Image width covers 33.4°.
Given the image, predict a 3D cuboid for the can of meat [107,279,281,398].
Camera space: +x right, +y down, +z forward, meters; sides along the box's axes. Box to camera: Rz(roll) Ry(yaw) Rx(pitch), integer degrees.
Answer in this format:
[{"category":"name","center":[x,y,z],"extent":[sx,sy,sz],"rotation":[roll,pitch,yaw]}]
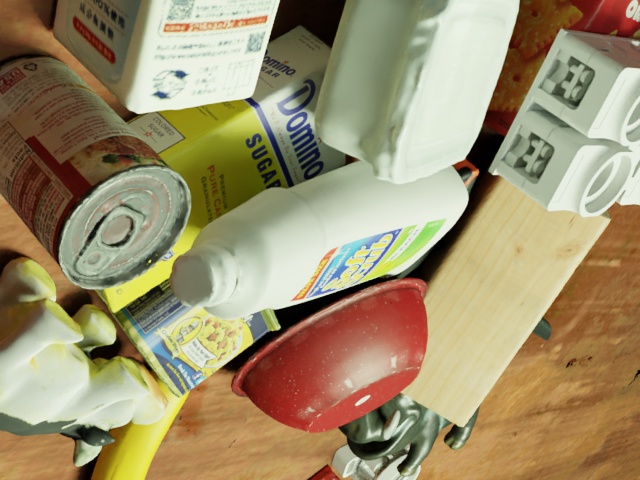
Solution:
[{"category":"can of meat","center":[-0.081,0.045,0.679],"extent":[0.084,0.057,0.102],"rotation":[-37,148,-12]}]

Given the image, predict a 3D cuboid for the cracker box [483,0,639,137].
[{"category":"cracker box","center":[0.211,-0.159,0.779],"extent":[0.163,0.072,0.214],"rotation":[13,115,-55]}]

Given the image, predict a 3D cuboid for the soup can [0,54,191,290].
[{"category":"soup can","center":[-0.117,-0.034,0.502],"extent":[0.068,0.102,0.068],"rotation":[-31,145,-24]}]

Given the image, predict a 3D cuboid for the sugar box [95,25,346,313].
[{"category":"sugar box","center":[-0.063,-0.042,0.611],"extent":[0.176,0.048,0.093],"rotation":[-32,146,-20]}]

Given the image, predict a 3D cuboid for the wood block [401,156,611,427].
[{"category":"wood block","center":[0.132,0.033,0.859],"extent":[0.206,0.090,0.090],"rotation":[-59,-179,19]}]

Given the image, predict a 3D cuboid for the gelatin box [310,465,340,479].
[{"category":"gelatin box","center":[-0.008,0.271,1.046],"extent":[0.073,0.030,0.089],"rotation":[-33,147,-21]}]

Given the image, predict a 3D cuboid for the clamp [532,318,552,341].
[{"category":"clamp","center":[0.180,0.085,1.052],"extent":[0.120,0.039,0.171],"rotation":[-44,145,-16]}]

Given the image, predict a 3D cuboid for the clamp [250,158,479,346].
[{"category":"clamp","center":[0.044,0.021,0.819],"extent":[0.210,0.036,0.164],"rotation":[-45,150,5]}]

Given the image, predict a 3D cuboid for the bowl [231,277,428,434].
[{"category":"bowl","center":[0.019,0.093,0.768],"extent":[0.162,0.055,0.162],"rotation":[-26,160,-10]}]

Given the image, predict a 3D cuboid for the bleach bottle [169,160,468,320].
[{"category":"bleach bottle","center":[-0.004,0.001,0.627],"extent":[0.103,0.068,0.250],"rotation":[-44,168,31]}]

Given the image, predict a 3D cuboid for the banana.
[{"category":"banana","center":[-0.131,0.154,0.766],"extent":[0.069,0.037,0.198],"rotation":[-37,154,-50]}]
